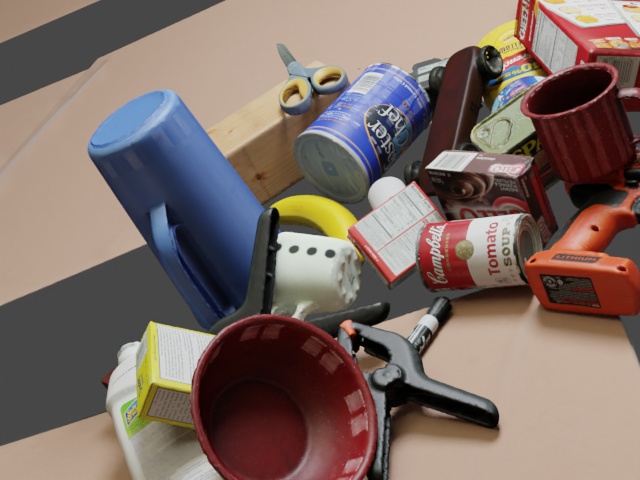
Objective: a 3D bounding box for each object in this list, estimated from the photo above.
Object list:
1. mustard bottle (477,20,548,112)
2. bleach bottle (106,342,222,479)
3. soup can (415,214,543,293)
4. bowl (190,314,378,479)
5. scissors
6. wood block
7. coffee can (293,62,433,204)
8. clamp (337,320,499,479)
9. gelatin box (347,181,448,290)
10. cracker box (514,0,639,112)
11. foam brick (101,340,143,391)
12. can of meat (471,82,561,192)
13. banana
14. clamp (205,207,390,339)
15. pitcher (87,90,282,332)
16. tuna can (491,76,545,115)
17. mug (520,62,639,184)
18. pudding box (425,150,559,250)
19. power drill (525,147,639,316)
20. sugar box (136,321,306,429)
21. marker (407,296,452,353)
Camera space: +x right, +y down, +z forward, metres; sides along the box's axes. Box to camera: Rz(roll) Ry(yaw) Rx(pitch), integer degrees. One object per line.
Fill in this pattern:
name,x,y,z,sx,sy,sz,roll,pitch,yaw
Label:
mustard bottle,0.233,-0.188,1.234,0.096,0.058,0.191,-18,34,17
bleach bottle,-0.125,0.173,0.944,0.102,0.068,0.251,-32,42,-5
soup can,0.150,0.013,1.002,0.102,0.068,0.068,-6,38,32
bowl,-0.036,0.143,0.844,0.055,0.162,0.162,-43,11,51
scissors,-0.012,-0.214,1.321,0.096,0.016,0.201,-17,34,12
wood block,-0.053,-0.125,1.327,0.206,0.090,0.090,-34,33,-11
coffee can,0.051,-0.124,1.238,0.103,0.102,0.140,9,47,44
clamp,0.055,0.134,0.905,0.120,0.039,0.172,-28,40,-23
gelatin box,0.084,-0.004,1.079,0.089,0.030,0.073,-35,73,-11
cracker box,0.318,-0.206,1.134,0.164,0.072,0.214,-1,30,-10
foam brick,-0.168,0.139,1.077,0.053,0.051,0.078,15,52,46
can of meat,0.214,-0.096,1.082,0.102,0.084,0.057,-36,42,-3
banana,0.000,-0.014,1.187,0.198,0.037,0.069,20,73,51
clamp,-0.043,0.092,1.014,0.165,0.036,0.210,33,89,25
pitcher,-0.132,-0.025,1.101,0.145,0.242,0.149,-43,29,-17
tuna can,0.226,-0.130,1.133,0.086,0.086,0.034,-24,31,5
mug,0.254,-0.108,0.988,0.117,0.081,0.093,-10,32,34
pudding box,0.168,-0.041,1.045,0.114,0.090,0.039,12,48,46
power drill,0.281,-0.013,0.955,0.185,0.057,0.187,0,39,43
sugar box,-0.069,0.129,0.925,0.093,0.176,0.048,-106,38,-58
marker,0.086,0.096,0.978,0.020,0.020,0.121,7,46,42
